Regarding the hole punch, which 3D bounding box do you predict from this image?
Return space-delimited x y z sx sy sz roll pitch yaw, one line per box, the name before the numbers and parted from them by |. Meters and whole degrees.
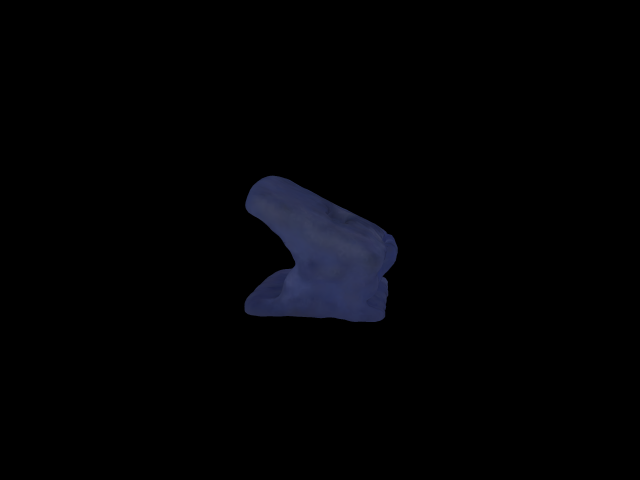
hole punch | 0.004 0.001 0.400 0.101 0.091 0.109 1 11 7
